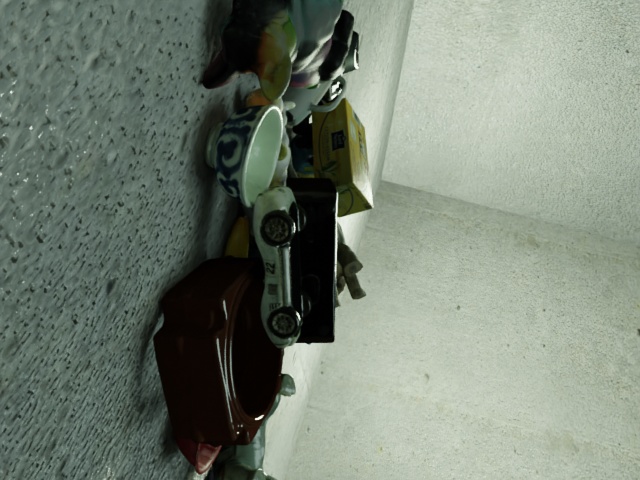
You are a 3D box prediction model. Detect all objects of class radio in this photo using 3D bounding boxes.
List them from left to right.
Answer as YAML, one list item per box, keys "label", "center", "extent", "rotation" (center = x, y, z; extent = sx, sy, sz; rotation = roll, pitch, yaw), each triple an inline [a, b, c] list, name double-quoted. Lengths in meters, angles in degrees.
- label: "radio"
  center: [-0.016, 0.029, 0.775]
  extent: [0.131, 0.073, 0.229]
  rotation: [-106, -165, -78]

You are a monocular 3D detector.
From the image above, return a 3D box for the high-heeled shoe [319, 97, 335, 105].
- label: "high-heeled shoe"
  center: [-0.011, -0.192, 1.106]
  extent: [0.145, 0.086, 0.248]
  rotation: [-37, 135, -23]

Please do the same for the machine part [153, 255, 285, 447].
- label: "machine part"
  center: [-0.112, 0.134, 0.672]
  extent: [0.201, 0.087, 0.201]
  rotation: [-52, 136, -67]

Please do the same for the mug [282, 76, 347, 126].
- label: "mug"
  center: [-0.023, -0.217, 0.781]
  extent: [0.107, 0.110, 0.080]
  rotation: [-60, 174, -10]

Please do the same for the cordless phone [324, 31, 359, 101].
- label: "cordless phone"
  center: [-0.013, -0.263, 0.901]
  extent: [0.184, 0.089, 0.146]
  rotation: [-61, 171, -10]

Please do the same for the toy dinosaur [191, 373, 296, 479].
- label: "toy dinosaur"
  center: [-0.140, 0.341, 0.929]
  extent: [0.131, 0.192, 0.405]
  rotation: [27, 59, -44]

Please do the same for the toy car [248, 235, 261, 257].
- label: "toy car"
  center: [-0.075, 0.039, 0.888]
  extent: [0.109, 0.103, 0.161]
  rotation: [-54, 159, -70]

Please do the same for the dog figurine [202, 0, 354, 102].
- label: "dog figurine"
  center: [-0.044, -0.215, 0.617]
  extent: [0.191, 0.109, 0.219]
  rotation: [89, 22, -53]

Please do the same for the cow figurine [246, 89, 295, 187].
- label: "cow figurine"
  center: [-0.067, -0.138, 0.725]
  extent: [0.098, 0.068, 0.167]
  rotation: [-74, 177, -47]

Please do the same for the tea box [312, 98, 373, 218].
- label: "tea box"
  center: [0.036, -0.135, 0.893]
  extent: [0.098, 0.068, 0.169]
  rotation: [44, 38, -53]

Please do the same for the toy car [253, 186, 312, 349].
- label: "toy car"
  center: [-0.047, 0.034, 0.659]
  extent: [0.073, 0.056, 0.201]
  rotation: [-50, 139, -71]

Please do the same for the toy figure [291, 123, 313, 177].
- label: "toy figure"
  center: [-0.008, -0.149, 1.013]
  extent: [0.180, 0.089, 0.082]
  rotation: [83, 22, -66]

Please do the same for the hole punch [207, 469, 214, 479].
- label: "hole punch"
  center: [-0.193, 0.498, 1.058]
  extent: [0.116, 0.092, 0.142]
  rotation: [-118, -148, -58]

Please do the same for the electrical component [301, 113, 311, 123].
- label: "electrical component"
  center: [-0.021, -0.233, 1.017]
  extent: [0.093, 0.021, 0.063]
  rotation: [94, 14, -49]

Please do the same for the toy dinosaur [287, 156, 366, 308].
- label: "toy dinosaur"
  center: [-0.002, -0.003, 0.997]
  extent: [0.470, 0.105, 0.199]
  rotation: [73, -5, -62]
